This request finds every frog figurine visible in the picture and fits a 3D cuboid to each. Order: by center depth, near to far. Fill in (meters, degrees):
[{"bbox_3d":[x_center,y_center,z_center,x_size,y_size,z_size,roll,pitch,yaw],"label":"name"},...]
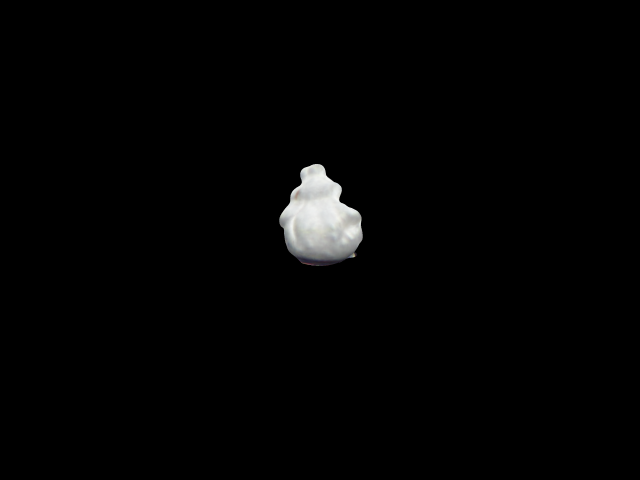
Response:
[{"bbox_3d":[0.003,-0.043,0.850,0.137,0.157,0.124,7,16,23],"label":"frog figurine"}]
